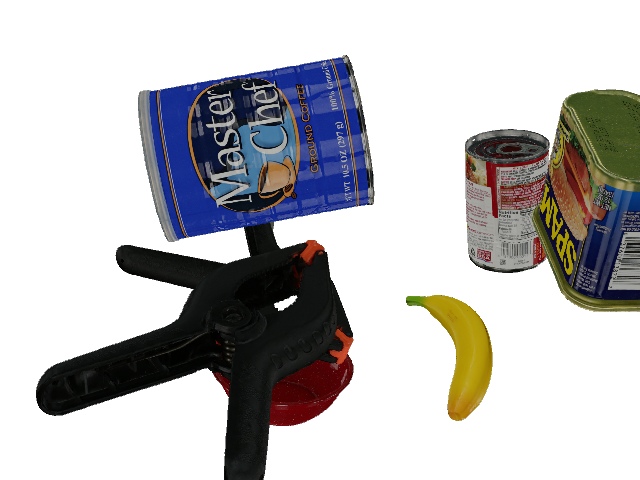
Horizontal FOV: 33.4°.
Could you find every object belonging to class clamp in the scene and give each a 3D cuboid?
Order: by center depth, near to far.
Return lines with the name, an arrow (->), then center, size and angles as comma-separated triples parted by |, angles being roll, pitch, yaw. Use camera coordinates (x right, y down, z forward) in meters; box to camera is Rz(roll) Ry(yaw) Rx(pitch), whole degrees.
clamp -> -0.038, 0.057, 0.522 | 0.120, 0.039, 0.171 | 31, 47, 27
clamp -> -0.062, 0.036, 0.926 | 0.164, 0.210, 0.036 | -30, -26, -33

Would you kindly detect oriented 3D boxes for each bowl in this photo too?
bowl -> -0.044, 0.163, 1.217 | 0.162, 0.055, 0.162 | 2, 26, -1

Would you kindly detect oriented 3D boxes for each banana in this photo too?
banana -> 0.145, 0.113, 1.113 | 0.069, 0.037, 0.198 | -24, 33, 5

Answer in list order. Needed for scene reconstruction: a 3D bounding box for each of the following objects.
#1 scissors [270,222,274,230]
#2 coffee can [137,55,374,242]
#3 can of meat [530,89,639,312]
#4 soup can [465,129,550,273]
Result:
scissors -> -0.035, -0.052, 1.111 | 0.096, 0.202, 0.016 | -7, -8, -10
coffee can -> -0.042, -0.061, 0.716 | 0.140, 0.103, 0.103 | -10, 0, -2
can of meat -> 0.160, -0.025, 0.593 | 0.057, 0.084, 0.102 | 0, 37, -6
soup can -> 0.155, -0.033, 0.882 | 0.068, 0.102, 0.068 | -5, 25, 2
